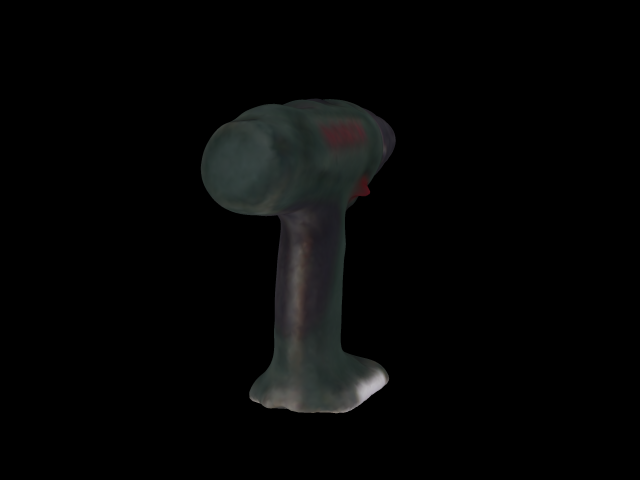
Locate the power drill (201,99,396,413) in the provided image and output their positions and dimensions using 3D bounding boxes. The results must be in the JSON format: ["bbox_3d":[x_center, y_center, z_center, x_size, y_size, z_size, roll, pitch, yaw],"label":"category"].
[{"bbox_3d":[0.004,0.001,0.400,0.075,0.208,0.230,0,0,24],"label":"power drill"}]
